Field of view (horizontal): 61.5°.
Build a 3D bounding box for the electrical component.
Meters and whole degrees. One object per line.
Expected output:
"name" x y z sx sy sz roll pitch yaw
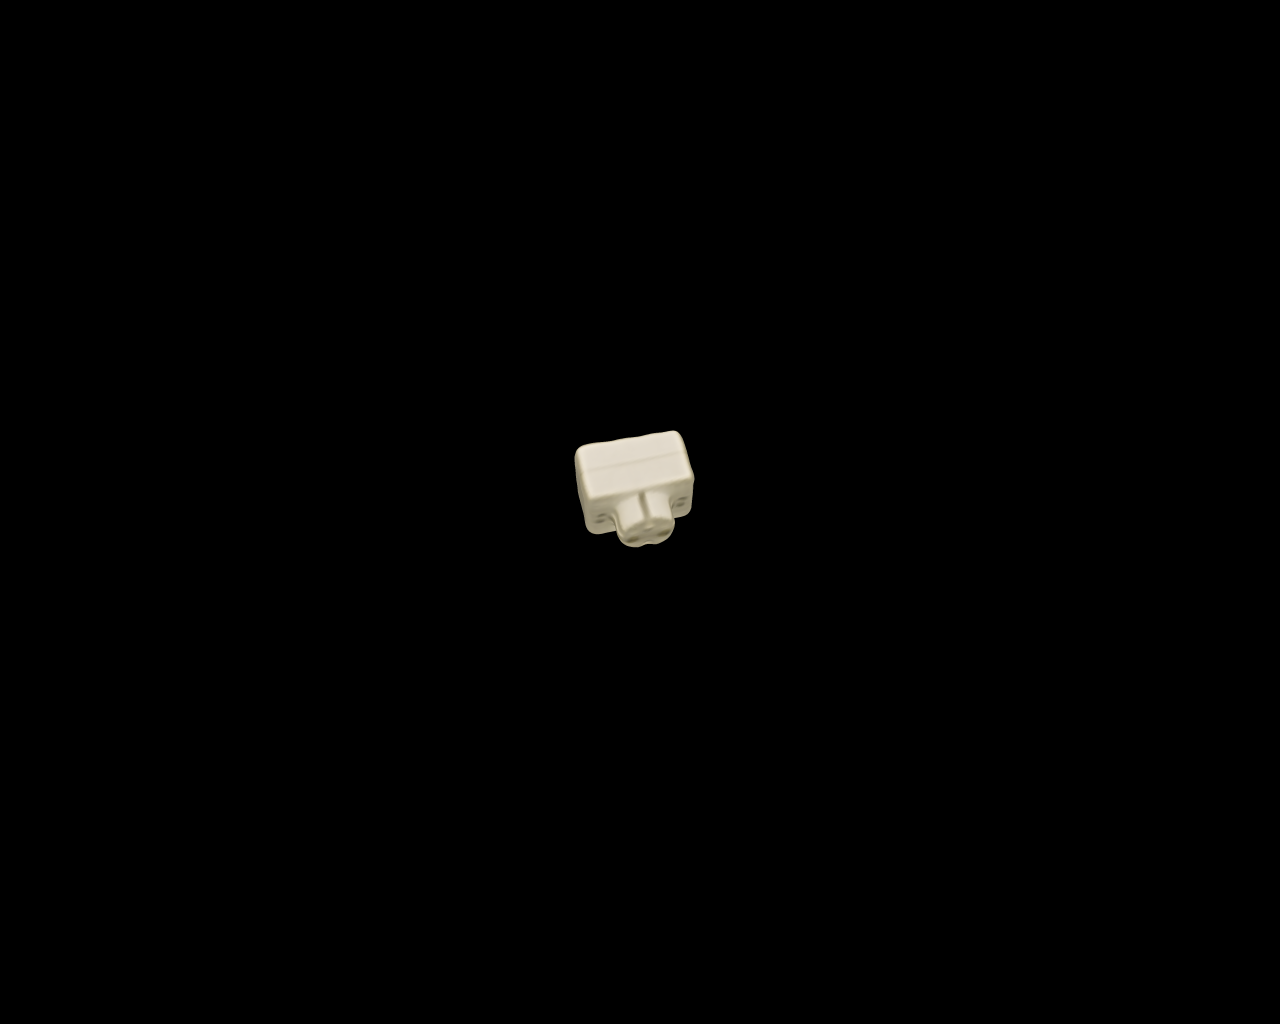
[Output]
"electrical component" 0.001 -0.003 0.650 0.066 0.077 0.047 -11 -30 -6
